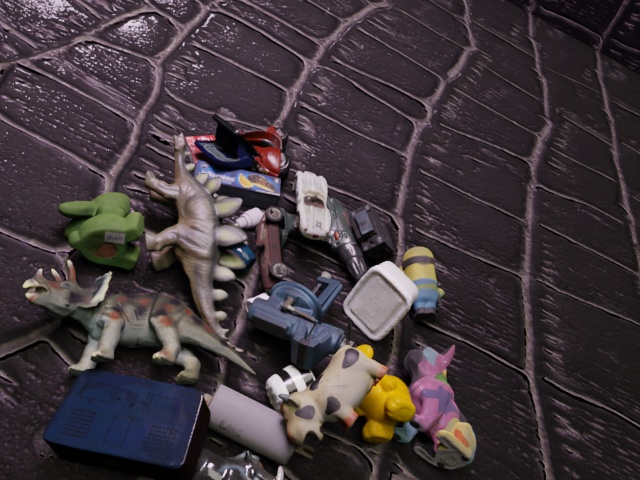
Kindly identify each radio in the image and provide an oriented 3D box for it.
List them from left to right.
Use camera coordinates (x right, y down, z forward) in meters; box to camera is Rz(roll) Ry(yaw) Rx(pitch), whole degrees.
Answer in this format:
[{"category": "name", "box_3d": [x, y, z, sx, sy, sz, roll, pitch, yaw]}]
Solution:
[{"category": "radio", "box_3d": [-0.299, 0.293, 0.858, 0.230, 0.073, 0.131, 9, 49, 7]}]

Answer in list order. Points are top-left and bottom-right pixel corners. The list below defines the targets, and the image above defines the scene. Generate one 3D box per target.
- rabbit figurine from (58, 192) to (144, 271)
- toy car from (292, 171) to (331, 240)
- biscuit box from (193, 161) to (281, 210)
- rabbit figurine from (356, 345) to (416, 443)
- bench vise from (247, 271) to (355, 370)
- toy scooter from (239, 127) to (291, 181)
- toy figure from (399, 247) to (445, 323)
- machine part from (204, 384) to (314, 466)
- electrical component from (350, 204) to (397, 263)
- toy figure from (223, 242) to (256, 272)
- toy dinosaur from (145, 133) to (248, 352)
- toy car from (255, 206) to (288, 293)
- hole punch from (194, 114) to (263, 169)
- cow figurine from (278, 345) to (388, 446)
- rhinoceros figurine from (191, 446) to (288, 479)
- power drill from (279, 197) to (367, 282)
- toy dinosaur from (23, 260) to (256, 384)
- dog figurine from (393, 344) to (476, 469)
[{"category": "rabbit figurine", "box_3d": [-0.434, -0.030, 1.081, 0.159, 0.121, 0.170, -1, 38, -14]}, {"category": "toy car", "box_3d": [-0.019, -0.083, 1.211, 0.073, 0.056, 0.202, 11, 48, -18]}, {"category": "biscuit box", "box_3d": [-0.196, -0.126, 1.259, 0.203, 0.062, 0.059, 11, 51, -15]}, {"category": "rabbit figurine", "box_3d": [0.081, 0.280, 1.025, 0.173, 0.121, 0.162, 20, 40, -16]}, {"category": "bench vise", "box_3d": [-0.013, 0.139, 1.067, 0.224, 0.128, 0.240, 9, 31, 24]}, {"category": "toy scooter", "box_3d": [-0.145, -0.224, 1.345, 0.135, 0.075, 0.184, 8, 50, -17]}, {"category": "toy figure", "box_3d": [0.239, 0.100, 1.251, 0.082, 0.089, 0.180, 16, 48, -21]}, {"category": "machine part", "box_3d": [-0.120, 0.324, 0.946, 0.243, 0.079, 0.079, 28, 50, -2]}, {"category": "electrical component", "box_3d": [0.123, -0.015, 1.263, 0.058, 0.134, 0.115, -28, 60, 14]}, {"category": "toy figure", "box_3d": [-0.208, 0.008, 1.158, 0.154, 0.057, 0.064, 40, 55, 10]}, {"category": "toy dinosaur", "box_3d": [-0.246, -0.002, 1.080, 0.199, 0.105, 0.471, -7, 75, -7]}, {"category": "toy car", "box_3d": [-0.111, 0.020, 1.159, 0.053, 0.089, 0.202, 4, 61, -21]}, {"category": "hole punch", "box_3d": [-0.217, -0.216, 1.258, 0.142, 0.115, 0.092, 36, 90, 33]}, {"category": "cow figurine", "box_3d": [0.013, 0.267, 0.924, 0.127, 0.085, 0.195, 35, 67, 15]}, {"category": "rhinoceros figurine", "box_3d": [-0.147, 0.399, 0.890, 0.190, 0.073, 0.112, 20, 40, -5]}, {"category": "power drill", "box_3d": [-0.003, -0.004, 1.237, 0.207, 0.086, 0.232, 1, 54, -17]}, {"category": "toy dinosaur", "box_3d": [-0.318, 0.152, 0.977, 0.405, 0.131, 0.192, 12, 52, -21]}, {"category": "dog figurine", "box_3d": [0.242, 0.319, 1.081, 0.192, 0.108, 0.219, 32, 47, 4]}]
